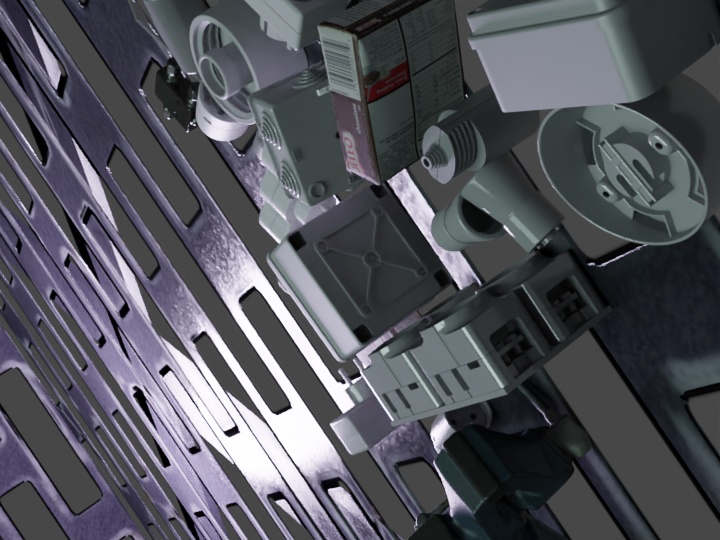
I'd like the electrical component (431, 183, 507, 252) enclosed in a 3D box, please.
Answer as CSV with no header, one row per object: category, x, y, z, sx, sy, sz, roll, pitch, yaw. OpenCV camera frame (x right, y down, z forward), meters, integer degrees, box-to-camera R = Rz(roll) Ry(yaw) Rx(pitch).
electrical component,0.078,-0.036,0.780,0.044,0.044,0.065,56,159,0

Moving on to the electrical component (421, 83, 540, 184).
electrical component,0.071,-0.087,0.686,0.043,0.081,0.043,40,150,30

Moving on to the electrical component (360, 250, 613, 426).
electrical component,0.083,0.051,0.795,0.060,0.105,0.186,56,154,0

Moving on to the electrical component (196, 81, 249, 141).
electrical component,-0.121,-0.149,0.974,0.055,0.055,0.047,53,157,6

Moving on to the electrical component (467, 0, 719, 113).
electrical component,0.120,-0.127,0.561,0.113,0.078,0.057,7,129,57

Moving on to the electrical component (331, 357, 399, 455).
electrical component,0.009,0.119,1.021,0.075,0.083,0.047,55,154,2

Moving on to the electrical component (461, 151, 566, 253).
electrical component,0.106,-0.043,0.724,0.065,0.044,0.044,46,153,9

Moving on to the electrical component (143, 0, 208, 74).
electrical component,-0.163,-0.225,0.965,0.079,0.044,0.077,47,167,52

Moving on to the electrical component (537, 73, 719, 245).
electrical component,0.155,-0.061,0.592,0.099,0.064,0.099,40,150,30

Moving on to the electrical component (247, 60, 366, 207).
electrical component,-0.024,-0.105,0.810,0.048,0.100,0.099,35,149,61

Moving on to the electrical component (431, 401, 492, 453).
electrical component,0.087,0.143,0.963,0.043,0.043,0.081,48,153,17

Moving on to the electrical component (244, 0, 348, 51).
electrical component,-0.056,-0.199,0.812,0.083,0.047,0.075,46,152,19

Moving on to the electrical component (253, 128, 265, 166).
electrical component,-0.080,-0.111,0.967,0.035,0.035,0.061,54,156,5

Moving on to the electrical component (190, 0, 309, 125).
electrical component,-0.099,-0.173,0.899,0.108,0.060,0.108,40,150,30

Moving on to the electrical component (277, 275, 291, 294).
electrical component,-0.046,-0.001,1.030,0.065,0.044,0.044,-16,106,58

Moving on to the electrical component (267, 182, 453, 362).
electrical component,0.000,0.000,0.875,0.108,0.109,0.056,55,151,3

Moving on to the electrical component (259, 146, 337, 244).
electrical component,-0.046,-0.061,0.946,0.074,0.052,0.138,45,152,22
